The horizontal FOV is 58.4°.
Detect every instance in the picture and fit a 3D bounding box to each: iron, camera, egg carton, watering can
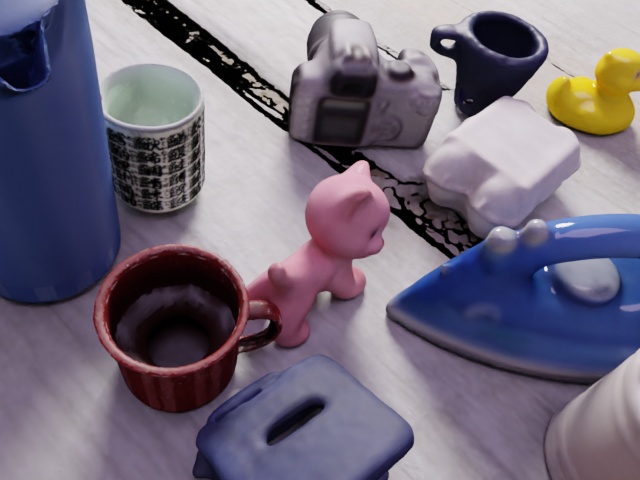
[{"bbox_3d":[0.189,0.026,0.425,0.258,0.141,0.118,3,53,-8],"label":"iron"},{"bbox_3d":[0.040,-0.172,0.569,0.143,0.101,0.136,2,54,-9],"label":"camera"},{"bbox_3d":[0.171,-0.071,0.538,0.107,0.069,0.150,41,58,19],"label":"egg carton"},{"bbox_3d":[0.224,0.101,0.343,0.101,0.194,0.173,12,53,-1],"label":"watering can"}]

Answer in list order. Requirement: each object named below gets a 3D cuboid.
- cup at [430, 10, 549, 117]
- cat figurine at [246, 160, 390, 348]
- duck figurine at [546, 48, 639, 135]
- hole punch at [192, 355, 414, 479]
[{"bbox_3d":[0.164,-0.177,0.599,0.118,0.095,0.091,8,53,-5],"label":"cup"},{"bbox_3d":[0.004,0.002,0.424,0.067,0.118,0.128,39,57,18],"label":"cat figurine"},{"bbox_3d":[0.309,-0.170,0.626,0.104,0.086,0.077,8,53,-4],"label":"duck figurine"},{"bbox_3d":[-0.014,0.125,0.346,0.109,0.091,0.101,-29,64,-27],"label":"hole punch"}]
